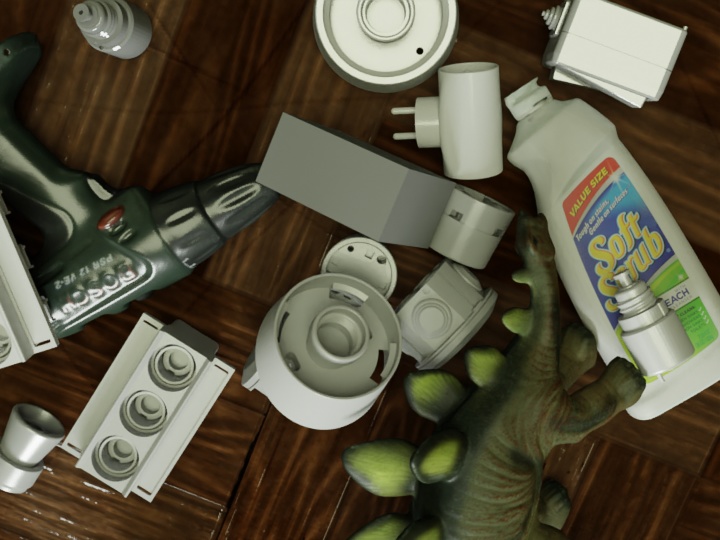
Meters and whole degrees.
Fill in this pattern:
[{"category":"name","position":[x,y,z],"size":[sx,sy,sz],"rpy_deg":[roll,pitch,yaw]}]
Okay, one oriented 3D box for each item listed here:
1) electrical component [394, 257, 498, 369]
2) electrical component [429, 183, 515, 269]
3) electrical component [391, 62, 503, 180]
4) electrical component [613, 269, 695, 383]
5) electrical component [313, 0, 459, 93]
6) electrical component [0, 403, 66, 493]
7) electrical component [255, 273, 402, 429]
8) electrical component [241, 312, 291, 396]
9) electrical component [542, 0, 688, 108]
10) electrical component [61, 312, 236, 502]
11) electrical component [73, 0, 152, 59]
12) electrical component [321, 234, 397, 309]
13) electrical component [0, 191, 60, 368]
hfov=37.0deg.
[{"category":"electrical component","position":[0.058,0.032,0.787],"size":[0.051,0.080,0.080],"rpy_deg":[43,97,0]},{"category":"electrical component","position":[0.079,-0.032,0.789],"size":[0.055,0.055,0.047],"rpy_deg":[24,102,-2]},{"category":"electrical component","position":[0.062,-0.107,0.779],"size":[0.079,0.043,0.077],"rpy_deg":[-1,110,11]},{"category":"electrical component","position":[0.197,0.036,0.736],"size":[0.040,0.040,0.078],"rpy_deg":[-28,92,6]},{"category":"electrical component","position":[0.018,-0.181,0.764],"size":[0.108,0.060,0.108],"rpy_deg":[0,98,1]},{"category":"electrical component","position":[-0.261,0.137,0.829],"size":[0.045,0.045,0.055],"rpy_deg":[34,98,-3]},{"category":"electrical component","position":[-0.021,0.054,0.741],"size":[0.099,0.064,0.099],"rpy_deg":[7,66,-16]},{"category":"electrical component","position":[-0.048,0.063,0.795],"size":[0.051,0.080,0.080],"rpy_deg":[36,98,-8]},{"category":"electrical component","position":[0.171,-0.157,0.763],"size":[0.096,0.061,0.061],"rpy_deg":[20,99,-1]},{"category":"electrical component","position":[-0.157,0.100,0.811],"size":[0.079,0.063,0.121],"rpy_deg":[32,98,-3]},{"category":"electrical component","position":[-0.180,-0.175,0.766],"size":[0.040,0.078,0.040],"rpy_deg":[0,91,14]},{"category":"electrical component","position":[0.000,0.000,0.799],"size":[0.055,0.047,0.055],"rpy_deg":[0,99,2]},{"category":"electrical component","position":[-0.260,0.003,0.734],"size":[0.079,0.063,0.121],"rpy_deg":[-17,103,9]}]
